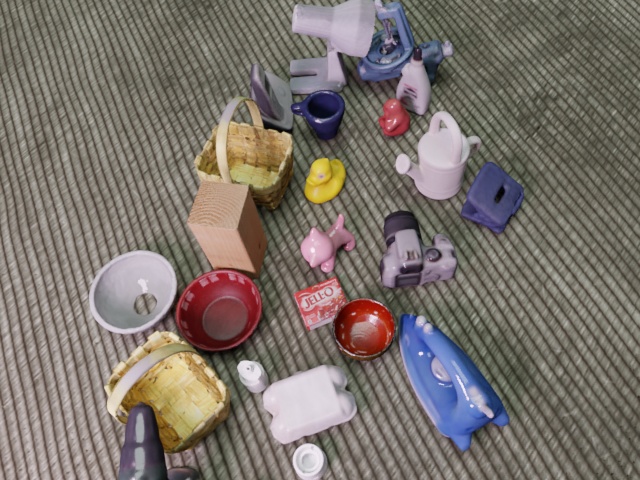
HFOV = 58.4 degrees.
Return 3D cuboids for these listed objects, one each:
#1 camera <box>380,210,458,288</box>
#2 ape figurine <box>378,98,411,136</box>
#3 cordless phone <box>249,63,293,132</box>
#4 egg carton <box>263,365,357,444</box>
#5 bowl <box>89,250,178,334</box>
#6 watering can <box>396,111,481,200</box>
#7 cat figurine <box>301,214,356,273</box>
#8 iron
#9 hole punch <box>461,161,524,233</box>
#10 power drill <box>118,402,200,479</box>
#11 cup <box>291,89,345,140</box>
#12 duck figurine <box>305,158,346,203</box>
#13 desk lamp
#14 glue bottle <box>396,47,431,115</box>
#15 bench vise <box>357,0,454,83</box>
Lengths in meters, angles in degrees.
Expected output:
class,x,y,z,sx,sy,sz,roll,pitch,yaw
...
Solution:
class,x,y,z,sx,sy,sz,roll,pitch,yaw
camera,0.178,0.008,1.085,0.143,0.101,0.136,-8,61,1
ape figurine,0.159,-0.272,1.242,0.076,0.092,0.078,17,65,14
cordless phone,-0.114,-0.333,1.245,0.094,0.185,0.147,-7,61,2
egg carton,-0.018,0.277,0.976,0.150,0.069,0.107,-20,62,-6
bowl,-0.344,0.108,1.092,0.167,0.075,0.167,-2,62,4
watering can,0.235,-0.167,1.121,0.173,0.194,0.100,-42,66,-16
cat figurine,0.010,0.004,1.092,0.067,0.118,0.128,33,70,21
iron,0.206,0.206,0.953,0.119,0.141,0.257,-28,63,-10
hole punch,0.344,-0.086,1.126,0.101,0.091,0.109,27,67,18
power drill,-0.244,0.380,0.861,0.075,0.208,0.229,-8,61,1
cup,-0.002,-0.265,1.250,0.117,0.095,0.091,2,62,6
duck figurine,0.009,-0.137,1.186,0.077,0.086,0.105,35,70,21
desk lamp,0.022,-0.433,1.271,0.203,0.214,0.118,-4,62,3
glue bottle,0.204,-0.347,1.232,0.078,0.173,0.037,27,67,18
bench vise,0.185,-0.445,1.259,0.207,0.220,0.121,-15,61,-3
